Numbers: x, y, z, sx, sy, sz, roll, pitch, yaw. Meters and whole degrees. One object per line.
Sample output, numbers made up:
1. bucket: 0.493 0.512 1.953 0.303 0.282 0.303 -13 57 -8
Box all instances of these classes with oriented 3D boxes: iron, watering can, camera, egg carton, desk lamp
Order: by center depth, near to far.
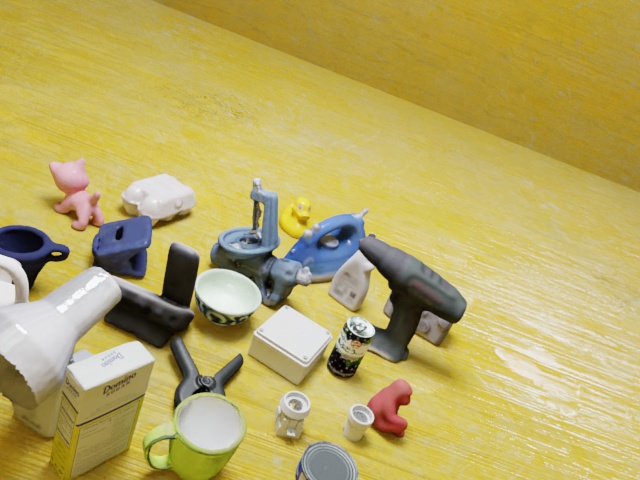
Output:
1. desk lamp: -0.330 0.143 0.714 0.117 0.213 0.204 29 30 13
2. watering can: -0.437 0.090 0.749 0.101 0.194 0.172 -2 37 -36
3. camera: 0.232 0.130 1.233 0.143 0.101 0.137 31 30 15
4. egg carton: -0.344 -0.086 1.233 0.107 0.069 0.151 32 31 17
5. iron: 0.011 0.004 1.250 0.118 0.141 0.259 39 33 28

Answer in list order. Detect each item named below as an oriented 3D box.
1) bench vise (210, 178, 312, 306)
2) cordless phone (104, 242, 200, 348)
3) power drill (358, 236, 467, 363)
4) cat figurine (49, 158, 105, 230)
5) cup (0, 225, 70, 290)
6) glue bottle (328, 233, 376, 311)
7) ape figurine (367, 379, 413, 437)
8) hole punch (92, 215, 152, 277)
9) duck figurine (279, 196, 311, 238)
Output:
1. bench vise: -0.097 0.000 1.103 0.207 0.220 0.121 22 29 -1
2. cordless phone: -0.264 0.065 0.918 0.147 0.185 0.094 22 29 0
3. power drill: 0.146 0.120 1.081 0.229 0.208 0.076 24 29 3
4. cat figurine: -0.473 -0.100 1.119 0.127 0.118 0.067 35 31 21
5. cup: -0.468 0.038 0.916 0.118 0.095 0.091 7 33 -25
6. glue bottle: 0.078 0.059 1.172 0.078 0.173 0.037 35 32 22
7. ape figurine: 0.122 0.268 0.940 0.076 0.092 0.078 23 29 2
8. hole punch: -0.361 0.006 1.046 0.101 0.091 0.108 9 32 -22
9. duck figurine: -0.051 -0.065 1.379 0.078 0.086 0.104 6 33 -26
